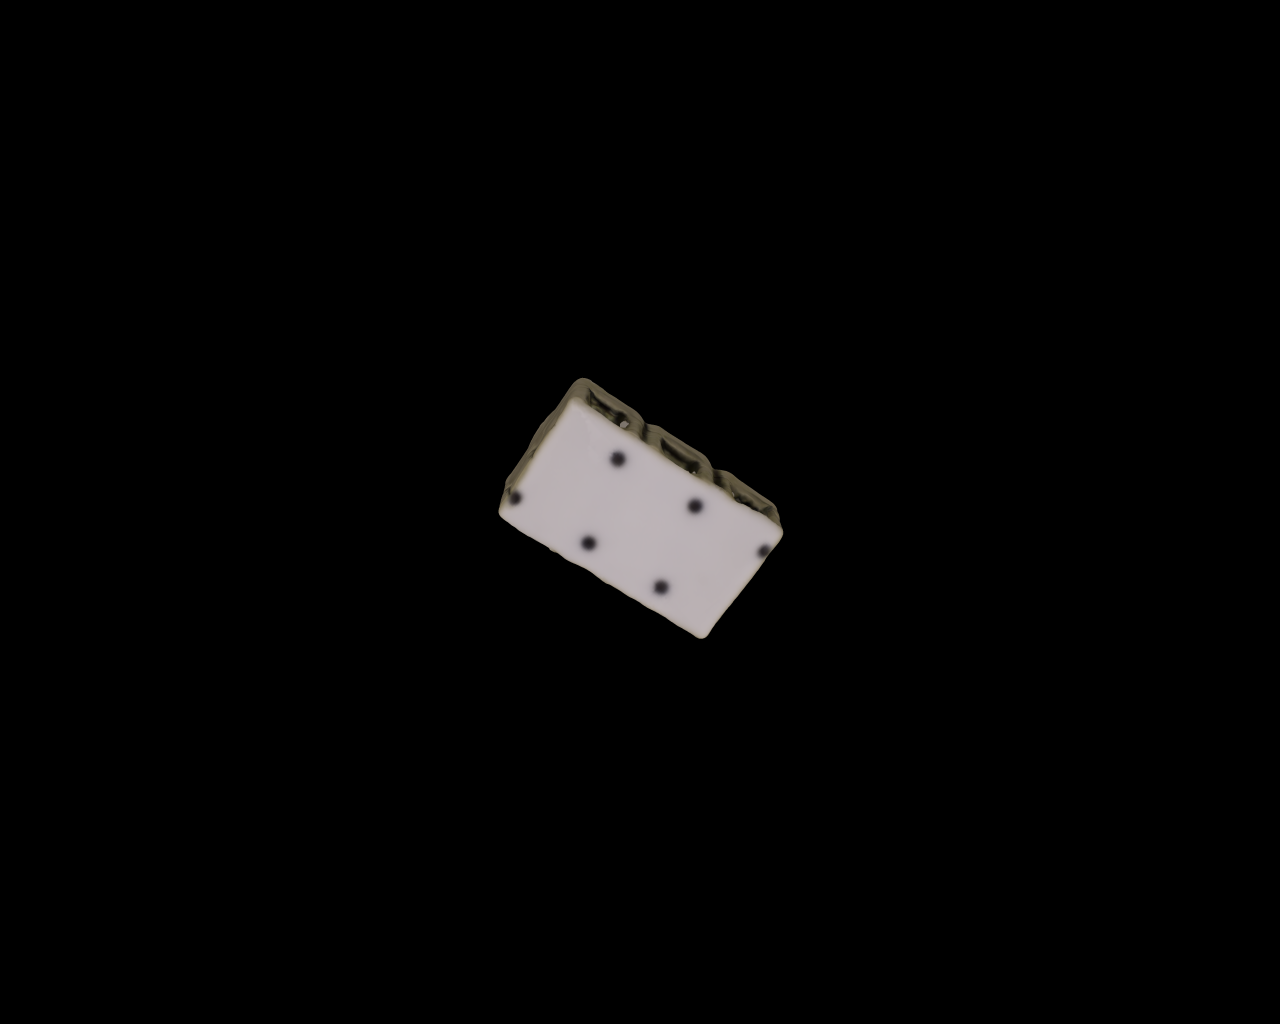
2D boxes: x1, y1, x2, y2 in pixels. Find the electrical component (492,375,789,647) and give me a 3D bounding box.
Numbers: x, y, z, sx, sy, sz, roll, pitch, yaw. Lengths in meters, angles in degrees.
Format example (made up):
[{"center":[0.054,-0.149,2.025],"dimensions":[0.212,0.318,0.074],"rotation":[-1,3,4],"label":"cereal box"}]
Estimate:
[{"center":[0.001,-0.003,0.650],"dimensions":[0.150,0.089,0.062],"rotation":[33,16,-11],"label":"electrical component"}]
